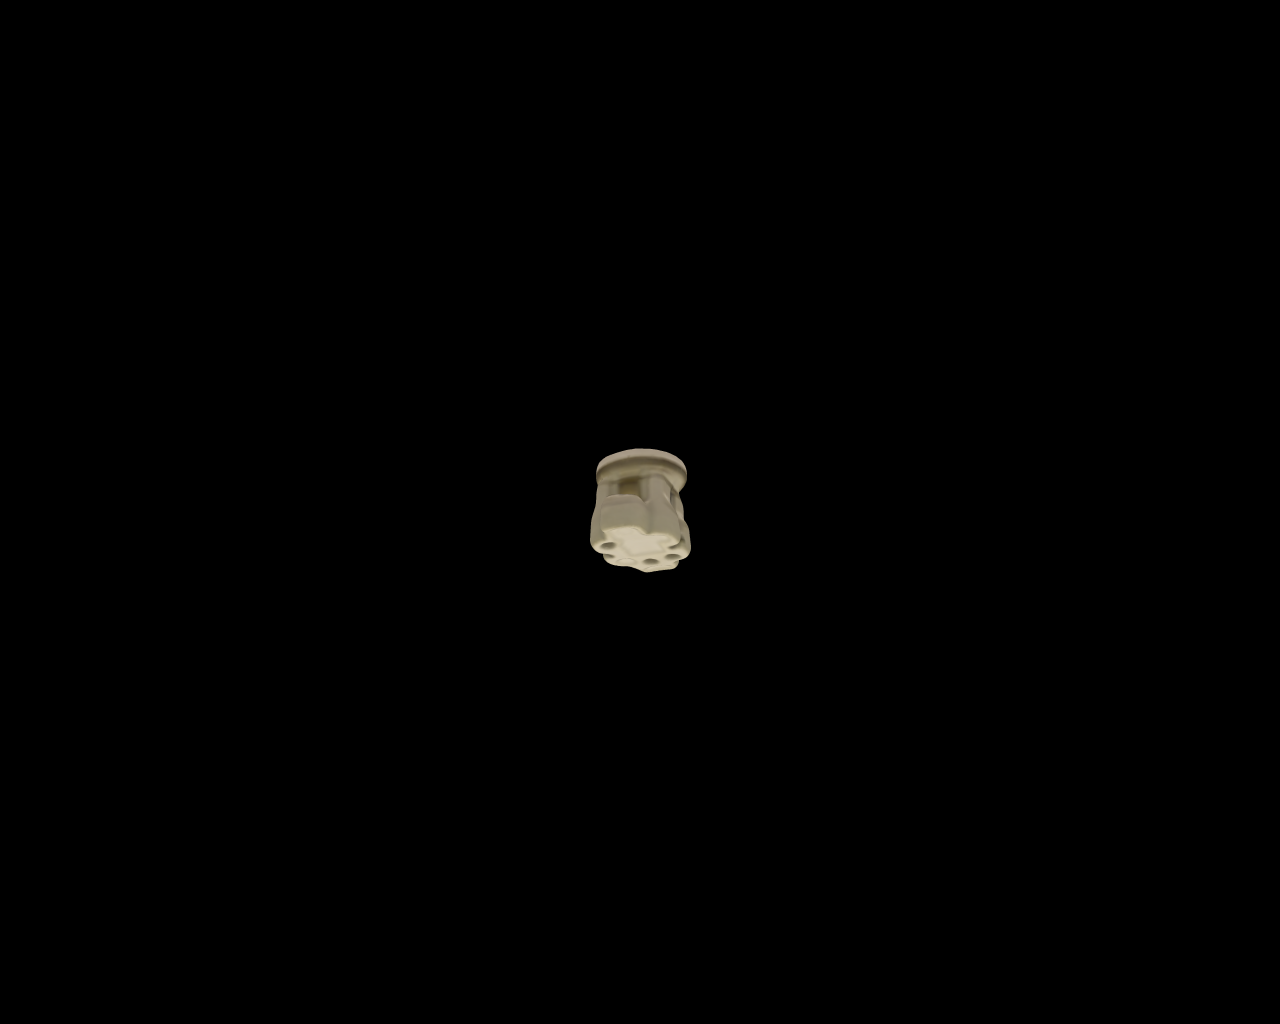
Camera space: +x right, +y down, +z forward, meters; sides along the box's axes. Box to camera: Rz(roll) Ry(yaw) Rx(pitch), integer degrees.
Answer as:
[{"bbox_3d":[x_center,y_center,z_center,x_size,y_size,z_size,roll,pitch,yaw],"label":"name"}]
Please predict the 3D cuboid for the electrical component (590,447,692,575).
[{"bbox_3d":[0.001,-0.003,0.650,0.058,0.057,0.078,-8,-26,18],"label":"electrical component"}]
